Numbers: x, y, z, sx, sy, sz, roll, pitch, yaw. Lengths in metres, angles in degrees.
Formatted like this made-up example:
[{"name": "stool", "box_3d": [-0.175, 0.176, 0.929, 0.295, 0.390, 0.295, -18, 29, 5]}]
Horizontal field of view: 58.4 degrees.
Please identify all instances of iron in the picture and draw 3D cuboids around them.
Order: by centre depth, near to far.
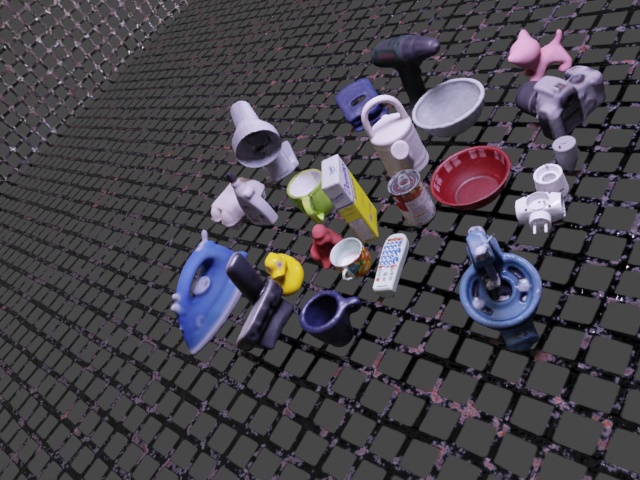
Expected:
[{"name": "iron", "box_3d": [-0.264, 0.109, 1.268, 0.118, 0.142, 0.258, -4, 49, 34]}]

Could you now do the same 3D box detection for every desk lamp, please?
[{"name": "desk lamp", "box_3d": [-0.152, -0.248, 1.481, 0.118, 0.214, 0.203, -32, 39, 7]}]

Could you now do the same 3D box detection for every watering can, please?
[{"name": "watering can", "box_3d": [0.161, -0.227, 1.243, 0.101, 0.195, 0.172, -41, 39, -5]}]

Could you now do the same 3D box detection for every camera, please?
[{"name": "camera", "box_3d": [0.470, -0.294, 1.152, 0.143, 0.101, 0.136, -40, 39, -4]}]

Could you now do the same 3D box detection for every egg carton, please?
[{"name": "egg carton", "box_3d": [-0.212, -0.096, 1.490, 0.107, 0.070, 0.150, 16, 62, 44]}]

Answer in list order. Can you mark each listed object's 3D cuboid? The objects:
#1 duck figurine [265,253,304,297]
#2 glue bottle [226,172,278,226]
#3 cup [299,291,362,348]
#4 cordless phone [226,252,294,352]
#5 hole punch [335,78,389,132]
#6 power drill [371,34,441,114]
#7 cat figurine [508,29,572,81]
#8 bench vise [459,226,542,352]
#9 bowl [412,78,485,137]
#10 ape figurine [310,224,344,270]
[{"name": "duck figurine", "box_3d": [-0.086, 0.060, 1.228, 0.077, 0.086, 0.104, -27, 40, 12]}, {"name": "glue bottle", "box_3d": [-0.174, -0.102, 1.384, 0.077, 0.174, 0.037, 4, 54, 39]}, {"name": "cup", "box_3d": [0.034, 0.148, 1.046, 0.117, 0.095, 0.091, -24, 41, 16]}, {"name": "cordless phone", "box_3d": [-0.147, 0.123, 1.133, 0.093, 0.186, 0.148, -4, 50, 34]}, {"name": "hole punch", "box_3d": [0.107, -0.353, 1.489, 0.108, 0.091, 0.101, -32, 39, 6]}, {"name": "power drill", "box_3d": [0.225, -0.392, 1.346, 0.076, 0.209, 0.228, -47, 40, -12]}, {"name": "cat figurine", "box_3d": [0.473, -0.411, 1.253, 0.127, 0.118, 0.067, -24, 41, 16]}, {"name": "bench vise", "box_3d": [0.251, 0.046, 0.885, 0.121, 0.220, 0.207, -36, 39, 2]}, {"name": "bowl", "box_3d": [0.298, -0.286, 1.294, 0.167, 0.075, 0.167, -20, 42, 20]}, {"name": "ape figurine", "box_3d": [0.011, 0.004, 1.207, 0.077, 0.092, 0.076, -13, 45, 27]}]
